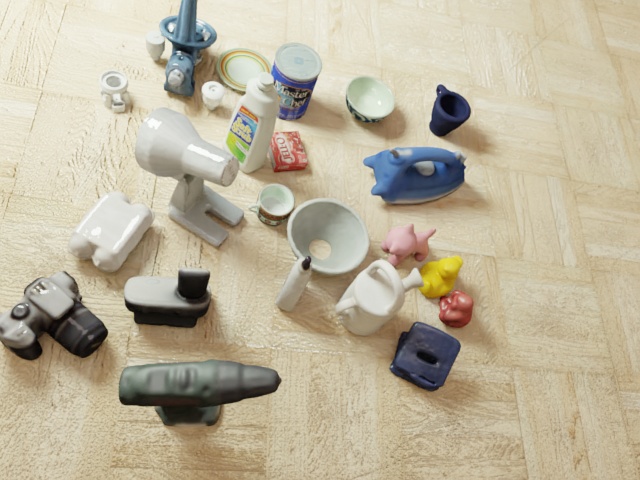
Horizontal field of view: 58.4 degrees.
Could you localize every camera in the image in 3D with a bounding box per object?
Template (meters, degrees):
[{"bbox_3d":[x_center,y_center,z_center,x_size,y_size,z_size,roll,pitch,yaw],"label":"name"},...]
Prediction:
[{"bbox_3d":[-0.428,0.137,0.931,0.137,0.100,0.143,39,60,5],"label":"camera"}]

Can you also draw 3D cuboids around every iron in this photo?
[{"bbox_3d":[0.234,-0.162,1.260,0.259,0.141,0.118,-4,65,-19],"label":"iron"}]

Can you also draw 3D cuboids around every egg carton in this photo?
[{"bbox_3d":[-0.378,-0.017,1.042,0.107,0.069,0.150,28,59,-2],"label":"egg carton"}]

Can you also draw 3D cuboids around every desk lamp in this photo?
[{"bbox_3d":[-0.231,-0.119,1.055,0.203,0.213,0.118,33,59,1],"label":"desk lamp"}]

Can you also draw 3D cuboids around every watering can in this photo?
[{"bbox_3d":[0.111,0.097,1.060,0.101,0.194,0.173,45,60,9],"label":"watering can"}]

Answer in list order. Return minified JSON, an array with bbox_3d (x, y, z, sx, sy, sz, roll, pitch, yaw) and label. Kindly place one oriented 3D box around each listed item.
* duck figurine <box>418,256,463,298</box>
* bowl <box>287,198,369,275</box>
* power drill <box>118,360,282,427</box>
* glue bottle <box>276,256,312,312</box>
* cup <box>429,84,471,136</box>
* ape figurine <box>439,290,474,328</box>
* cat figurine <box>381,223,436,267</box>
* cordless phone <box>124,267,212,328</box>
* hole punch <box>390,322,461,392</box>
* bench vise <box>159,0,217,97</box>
[{"bbox_3d":[0.253,0.069,1.181,0.105,0.086,0.077,-31,76,-28],"label":"duck figurine"},{"bbox_3d":[0.011,0.004,1.146,0.168,0.074,0.167,7,62,-13],"label":"bowl"},{"bbox_3d":[-0.189,0.236,0.890,0.230,0.208,0.075,3,63,-15],"label":"power drill"},{"bbox_3d":[-0.039,0.068,1.042,0.037,0.173,0.078,22,60,-4],"label":"glue bottle"},{"bbox_3d":[0.296,-0.306,1.379,0.092,0.095,0.117,-15,69,-23],"label":"cup"},{"bbox_3d":[0.279,0.135,1.151,0.078,0.092,0.076,-31,76,-28],"label":"ape figurine"},{"bbox_3d":[0.181,0.002,1.174,0.128,0.117,0.067,-14,69,-23],"label":"cat figurine"},{"bbox_3d":[-0.254,0.077,0.965,0.148,0.185,0.094,2,63,-16],"label":"cordless phone"},{"bbox_3d":[0.200,0.222,1.084,0.108,0.091,0.101,26,60,-3],"label":"hole punch"},{"bbox_3d":[-0.268,-0.421,1.193,0.122,0.219,0.207,-5,66,-19],"label":"bench vise"}]
